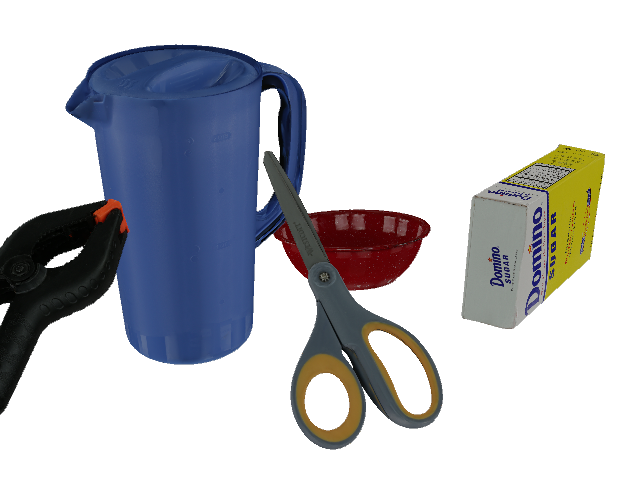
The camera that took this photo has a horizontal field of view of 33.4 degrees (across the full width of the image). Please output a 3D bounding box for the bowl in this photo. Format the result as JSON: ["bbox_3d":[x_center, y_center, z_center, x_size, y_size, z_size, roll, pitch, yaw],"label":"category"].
[{"bbox_3d":[0.033,0.012,1.096,0.162,0.055,0.162,-2,15,0],"label":"bowl"}]

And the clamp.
[{"bbox_3d":[-0.199,0.029,0.682,0.120,0.039,0.171,28,53,18],"label":"clamp"}]

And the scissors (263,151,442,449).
[{"bbox_3d":[-0.009,0.040,0.645,0.096,0.202,0.016,-36,-20,-14],"label":"scissors"}]

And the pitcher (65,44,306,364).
[{"bbox_3d":[-0.100,-0.029,0.858,0.149,0.243,0.144,9,29,16],"label":"pitcher"}]

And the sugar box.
[{"bbox_3d":[0.161,-0.007,0.790,0.048,0.093,0.175,12,23,26],"label":"sugar box"}]
